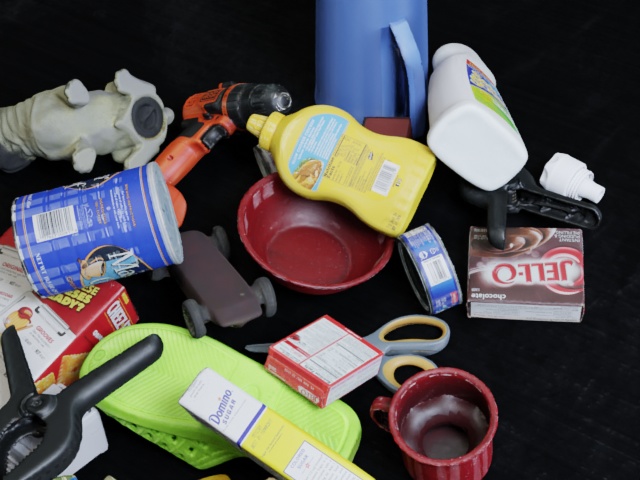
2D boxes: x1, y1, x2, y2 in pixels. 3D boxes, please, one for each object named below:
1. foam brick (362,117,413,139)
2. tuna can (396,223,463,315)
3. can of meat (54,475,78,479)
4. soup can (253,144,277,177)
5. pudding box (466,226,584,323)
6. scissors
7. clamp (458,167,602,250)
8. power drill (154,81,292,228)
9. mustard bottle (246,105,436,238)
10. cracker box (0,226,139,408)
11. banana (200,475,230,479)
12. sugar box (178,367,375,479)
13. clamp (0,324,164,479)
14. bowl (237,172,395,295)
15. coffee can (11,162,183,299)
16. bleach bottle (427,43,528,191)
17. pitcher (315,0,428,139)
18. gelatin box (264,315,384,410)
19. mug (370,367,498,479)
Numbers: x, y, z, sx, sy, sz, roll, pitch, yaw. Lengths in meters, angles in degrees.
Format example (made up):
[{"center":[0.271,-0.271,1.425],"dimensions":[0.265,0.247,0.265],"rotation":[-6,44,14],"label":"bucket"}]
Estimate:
[{"center":[0.072,-0.088,1.140],"dimensions":[0.053,0.078,0.051],"rotation":[2,56,15],"label":"foam brick"},{"center":[0.106,0.029,1.043],"dimensions":[0.033,0.086,0.086],"rotation":[-23,53,-4],"label":"tuna can"},{"center":[-0.234,0.263,0.923],"dimensions":[0.102,0.057,0.084],"rotation":[-38,75,23],"label":"can of meat"},{"center":[-0.013,-0.092,1.165],"dimensions":[0.102,0.068,0.068],"rotation":[-25,54,-7],"label":"soup can"},{"center":[0.202,0.033,1.049],"dimensions":[0.113,0.039,0.090],"rotation":[0,54,11],"label":"pudding box"},{"center":[0.030,0.122,1.034],"dimensions":[0.202,0.016,0.096],"rotation":[-13,53,2],"label":"scissors"},{"center":[0.202,-0.045,1.083],"dimensions":[0.120,0.039,0.171],"rotation":[-2,32,-14],"label":"clamp"},{"center":[-0.128,-0.096,1.158],"dimensions":[0.185,0.057,0.187],"rotation":[0,46,55],"label":"power drill"},{"center":[0.014,-0.082,1.075],"dimensions":[0.192,0.058,0.096],"rotation":[25,87,10],"label":"mustard bottle"},{"center":[-0.316,0.105,1.081],"dimensions":[0.164,0.072,0.213],"rotation":[29,63,26],"label":"cracker box"},{"center":[-0.179,0.246,0.971],"dimensions":[0.198,0.037,0.069],"rotation":[-3,57,9],"label":"banana"},{"center":[-0.031,0.176,0.897],"dimensions":[0.176,0.093,0.048],"rotation":[34,77,14],"label":"sugar box"},{"center":[-0.233,0.150,0.939],"dimensions":[0.165,0.036,0.210],"rotation":[-3,40,11],"label":"clamp"},{"center":[-0.007,0.001,1.088],"dimensions":[0.162,0.055,0.162],"rotation":[6,49,-7],"label":"bowl"},{"center":[-0.214,-0.009,1.037],"dimensions":[0.140,0.103,0.103],"rotation":[-15,53,-1],"label":"coffee can"},{"center":[0.153,-0.152,1.134],"dimensions":[0.068,0.102,0.251],"rotation":[-44,23,23],"label":"bleach bottle"},{"center":[0.060,-0.227,1.140],"dimensions":[0.149,0.243,0.145],"rotation":[15,58,13],"label":"pitcher"},{"center":[0.004,0.113,0.993],"dimensions":[0.073,0.030,0.089],"rotation":[31,35,28],"label":"gelatin box"},{"center":[0.099,0.169,0.944],"dimensions":[0.117,0.081,0.093],"rotation":[13,58,19],"label":"mug"}]
